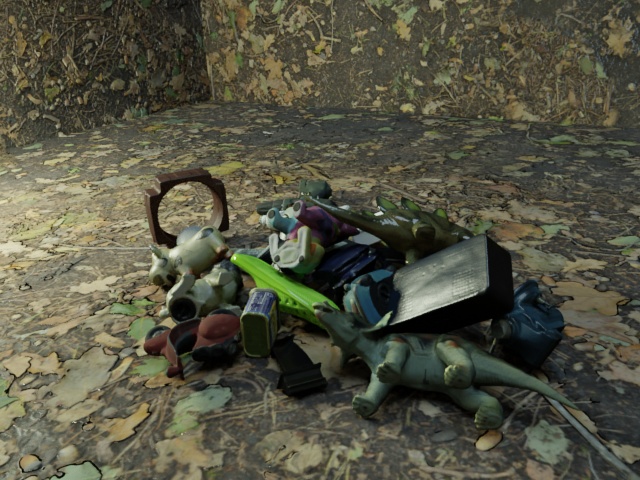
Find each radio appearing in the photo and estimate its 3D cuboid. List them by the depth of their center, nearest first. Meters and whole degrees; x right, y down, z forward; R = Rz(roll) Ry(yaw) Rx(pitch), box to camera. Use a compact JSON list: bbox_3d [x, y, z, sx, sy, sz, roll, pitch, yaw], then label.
[{"bbox_3d":[0.224,0.087,0.949,0.230,0.073,0.131,-29,36,43],"label":"radio"}]

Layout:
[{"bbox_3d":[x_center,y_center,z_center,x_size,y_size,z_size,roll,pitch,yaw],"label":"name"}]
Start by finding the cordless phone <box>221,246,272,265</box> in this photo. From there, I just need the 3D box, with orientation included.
[{"bbox_3d":[-0.163,0.031,1.300,0.184,0.088,0.146,2,24,21],"label":"cordless phone"}]

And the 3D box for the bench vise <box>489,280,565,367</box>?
[{"bbox_3d":[0.329,0.122,0.975,0.223,0.128,0.241,-11,42,-38],"label":"bench vise"}]

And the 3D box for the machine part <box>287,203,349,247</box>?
[{"bbox_3d":[-0.010,-0.032,1.362,0.179,0.056,0.179,28,11,-6],"label":"machine part"}]

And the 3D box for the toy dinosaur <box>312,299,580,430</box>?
[{"bbox_3d":[0.179,0.196,0.863,0.405,0.131,0.192,9,26,10],"label":"toy dinosaur"}]

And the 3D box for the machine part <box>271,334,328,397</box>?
[{"bbox_3d":[-0.045,0.215,0.923,0.084,0.039,0.139,-15,28,-16],"label":"machine part"}]

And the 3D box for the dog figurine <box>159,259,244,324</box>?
[{"bbox_3d":[-0.245,0.109,1.131,0.172,0.121,0.191,-4,9,-10],"label":"dog figurine"}]

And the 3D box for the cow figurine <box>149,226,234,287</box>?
[{"bbox_3d":[-0.307,0.039,1.228,0.195,0.085,0.127,-35,64,0],"label":"cow figurine"}]

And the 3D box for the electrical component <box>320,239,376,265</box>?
[{"bbox_3d":[0.070,0.054,1.254,0.115,0.058,0.134,-23,31,-35],"label":"electrical component"}]

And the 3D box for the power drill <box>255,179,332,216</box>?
[{"bbox_3d":[-0.059,-0.121,1.637,0.232,0.085,0.207,4,20,15],"label":"power drill"}]

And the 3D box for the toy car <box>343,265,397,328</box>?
[{"bbox_3d":[0.099,0.115,1.059,0.103,0.109,0.161,-23,3,39],"label":"toy car"}]

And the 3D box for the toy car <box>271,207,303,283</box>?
[{"bbox_3d":[-0.064,0.020,1.218,0.056,0.073,0.202,-15,55,30],"label":"toy car"}]

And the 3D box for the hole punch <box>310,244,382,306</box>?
[{"bbox_3d":[0.050,0.060,1.118,0.142,0.115,0.092,-32,70,-28],"label":"hole punch"}]

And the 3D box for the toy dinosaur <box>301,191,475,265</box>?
[{"bbox_3d":[0.191,-0.016,1.121,0.471,0.105,0.199,16,21,-21],"label":"toy dinosaur"}]

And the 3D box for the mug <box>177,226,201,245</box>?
[{"bbox_3d":[-0.296,0.021,1.334,0.110,0.080,0.107,-20,35,-10],"label":"mug"}]

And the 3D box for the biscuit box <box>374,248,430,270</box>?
[{"bbox_3d":[0.218,0.060,1.175,0.203,0.059,0.063,4,21,-17],"label":"biscuit box"}]

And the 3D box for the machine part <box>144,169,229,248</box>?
[{"bbox_3d":[-0.350,-0.079,1.413,0.201,0.201,0.087,-14,23,-25],"label":"machine part"}]

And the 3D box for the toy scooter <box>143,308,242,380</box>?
[{"bbox_3d":[-0.220,0.189,0.952,0.184,0.075,0.135,-10,24,-10],"label":"toy scooter"}]

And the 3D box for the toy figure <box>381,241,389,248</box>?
[{"bbox_3d":[0.209,0.025,1.281,0.082,0.089,0.180,-14,8,25],"label":"toy figure"}]

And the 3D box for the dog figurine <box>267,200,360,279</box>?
[{"bbox_3d":[-0.002,-0.004,1.174,0.108,0.191,0.219,-20,-22,36],"label":"dog figurine"}]
